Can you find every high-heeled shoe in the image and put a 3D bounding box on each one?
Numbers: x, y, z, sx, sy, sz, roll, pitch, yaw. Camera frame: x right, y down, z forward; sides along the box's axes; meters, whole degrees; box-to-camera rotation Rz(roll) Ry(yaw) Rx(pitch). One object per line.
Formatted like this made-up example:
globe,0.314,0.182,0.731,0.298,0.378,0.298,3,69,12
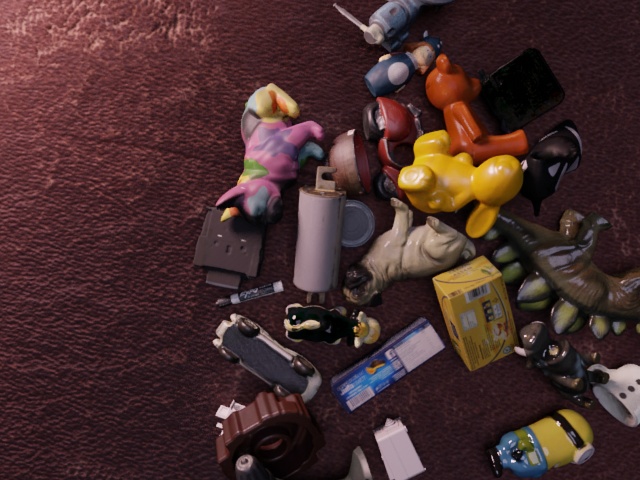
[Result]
high-heeled shoe,0.375,-0.151,0.874,0.086,0.145,0.249,11,58,28

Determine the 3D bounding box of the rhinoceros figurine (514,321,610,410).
rhinoceros figurine,0.395,0.201,0.884,0.190,0.112,0.073,44,76,-30

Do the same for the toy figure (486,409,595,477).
toy figure,0.373,0.347,0.909,0.180,0.082,0.089,-14,90,1

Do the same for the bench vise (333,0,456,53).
bench vise,0.162,-0.423,0.874,0.224,0.240,0.129,-33,84,-18

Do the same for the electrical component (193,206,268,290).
electrical component,-0.153,0.016,0.930,0.115,0.058,0.134,10,87,2

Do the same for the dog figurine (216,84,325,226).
dog figurine,-0.102,-0.128,0.886,0.191,0.108,0.219,44,73,7

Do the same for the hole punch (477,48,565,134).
hole punch,0.355,-0.260,0.944,0.116,0.092,0.142,-30,91,29

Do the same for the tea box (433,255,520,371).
tea box,0.259,0.123,0.887,0.098,0.068,0.169,-23,120,-2

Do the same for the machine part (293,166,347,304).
machine part,-0.002,-0.003,0.893,0.079,0.079,0.243,4,111,-1

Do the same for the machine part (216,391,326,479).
machine part,-0.081,0.329,0.879,0.179,0.056,0.179,-9,120,-16

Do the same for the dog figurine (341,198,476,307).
dog figurine,0.144,0.049,0.901,0.173,0.121,0.190,28,92,29

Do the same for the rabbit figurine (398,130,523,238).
rabbit figurine,0.229,-0.081,0.833,0.122,0.173,0.162,-57,130,-38

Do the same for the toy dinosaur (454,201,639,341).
toy dinosaur,0.409,0.042,0.914,0.472,0.105,0.198,41,92,12

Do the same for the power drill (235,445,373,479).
power drill,-0.019,0.404,0.863,0.207,0.086,0.231,-15,121,-15

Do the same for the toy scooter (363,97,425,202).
toy scooter,0.151,-0.162,0.933,0.135,0.075,0.183,-9,90,-3

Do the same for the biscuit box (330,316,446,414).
biscuit box,0.113,0.212,0.920,0.203,0.063,0.059,-33,89,-2

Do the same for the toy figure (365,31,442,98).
toy figure,0.154,-0.308,0.949,0.154,0.064,0.058,-32,52,0

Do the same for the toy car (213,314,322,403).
toy car,-0.091,0.205,0.923,0.202,0.056,0.073,35,94,2

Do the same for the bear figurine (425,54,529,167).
bear figurine,0.257,-0.217,0.919,0.132,0.120,0.195,-10,82,-5

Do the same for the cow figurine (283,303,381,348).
cow figurine,0.023,0.143,0.906,0.167,0.098,0.068,4,81,0
